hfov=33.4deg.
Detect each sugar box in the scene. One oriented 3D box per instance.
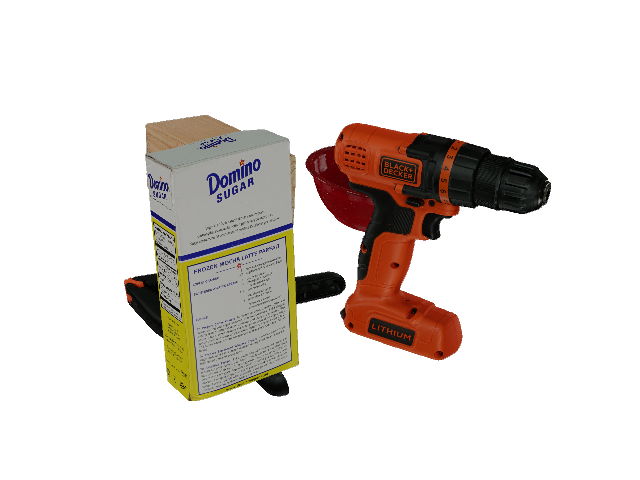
[{"bbox_3d":[-0.066,0.017,0.740,0.093,0.176,0.048,-17,26,-32],"label":"sugar box"}]

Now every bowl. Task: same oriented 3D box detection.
[{"bbox_3d":[0.062,-0.048,1.110,0.162,0.055,0.162,6,23,-3],"label":"bowl"}]

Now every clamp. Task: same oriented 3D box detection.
[{"bbox_3d":[-0.094,0.074,1.014,0.210,0.036,0.164,7,37,12],"label":"clamp"}]

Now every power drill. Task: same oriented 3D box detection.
[{"bbox_3d":[0.093,0.003,0.900,0.185,0.188,0.057,17,25,26],"label":"power drill"}]

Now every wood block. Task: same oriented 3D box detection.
[{"bbox_3d":[-0.123,-0.080,1.281,0.090,0.090,0.206,-12,26,-33],"label":"wood block"}]
